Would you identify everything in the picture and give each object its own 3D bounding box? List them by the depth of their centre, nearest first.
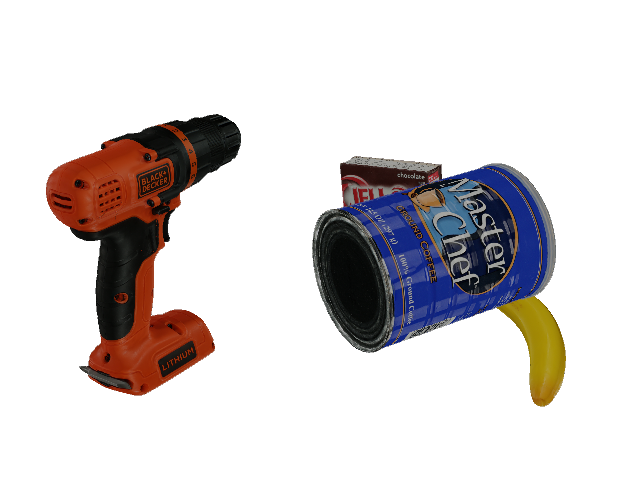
[{"bbox_3d":[0.080,0.010,0.757,0.140,0.103,0.103,-16,7,-26],"label":"coffee can"},{"bbox_3d":[-0.122,0.007,0.801,0.057,0.188,0.184,13,26,33],"label":"power drill"},{"bbox_3d":[0.220,0.101,1.135,0.069,0.037,0.198,-27,36,0],"label":"banana"},{"bbox_3d":[0.079,-0.042,1.167,0.114,0.090,0.039,7,25,31],"label":"pudding box"}]
